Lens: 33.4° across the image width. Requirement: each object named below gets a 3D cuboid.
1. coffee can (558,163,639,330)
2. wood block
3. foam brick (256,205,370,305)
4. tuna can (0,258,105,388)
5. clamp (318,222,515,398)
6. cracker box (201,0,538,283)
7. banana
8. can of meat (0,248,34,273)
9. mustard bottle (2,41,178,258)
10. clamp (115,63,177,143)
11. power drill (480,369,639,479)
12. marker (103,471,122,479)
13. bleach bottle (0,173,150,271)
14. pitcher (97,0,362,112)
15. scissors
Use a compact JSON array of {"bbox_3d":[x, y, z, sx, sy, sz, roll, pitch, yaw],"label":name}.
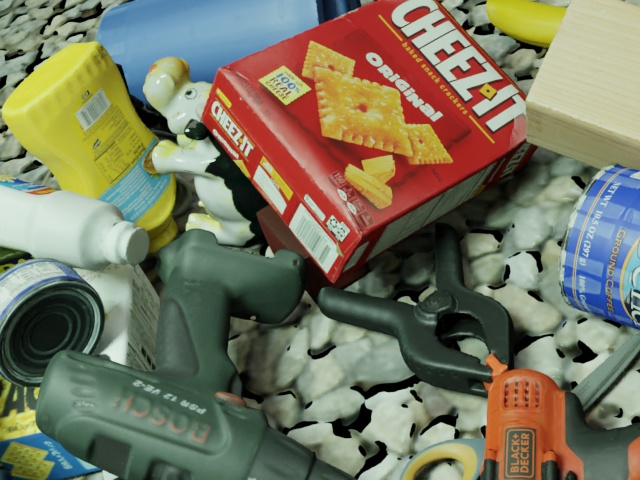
[{"bbox_3d":[0.239,0.017,0.676,0.141,0.103,0.102,20,56,37],"label":"coffee can"},{"bbox_3d":[0.251,-0.081,0.713,0.206,0.090,0.091,23,82,17],"label":"wood block"},{"bbox_3d":[-0.005,0.001,0.835,0.053,0.051,0.078,-32,43,-11],"label":"foam brick"},{"bbox_3d":[-0.191,0.058,0.730,0.086,0.086,0.034,-40,48,-19],"label":"tuna can"},{"bbox_3d":[0.089,0.048,0.758,0.120,0.039,0.172,-40,44,-14],"label":"clamp"},{"bbox_3d":[0.045,-0.089,0.803,0.213,0.072,0.164,-30,73,-32],"label":"cracker box"},{"bbox_3d":[0.220,-0.198,0.956,0.198,0.037,0.069,23,60,39],"label":"banana"},{"bbox_3d":[-0.236,0.021,0.889,0.102,0.084,0.057,-18,42,5],"label":"can of meat"},{"bbox_3d":[-0.167,-0.057,0.859,0.058,0.191,0.096,3,45,39],"label":"mustard bottle"},{"bbox_3d":[-0.182,-0.118,0.979,0.210,0.164,0.036,12,75,43],"label":"clamp"},{"bbox_3d":[0.179,0.152,0.586,0.188,0.057,0.184,-2,50,14],"label":"power drill"},{"bbox_3d":[-0.124,0.197,0.708,0.020,0.020,0.121,-25,42,-3],"label":"marker"},{"bbox_3d":[-0.235,-0.020,0.808,0.251,0.102,0.068,13,93,25],"label":"bleach bottle"},{"bbox_3d":[-0.085,-0.180,1.013,0.243,0.145,0.149,-7,31,21],"label":"pitcher"},{"bbox_3d":[0.125,0.119,0.682,0.096,0.016,0.201,19,56,32],"label":"scissors"}]
